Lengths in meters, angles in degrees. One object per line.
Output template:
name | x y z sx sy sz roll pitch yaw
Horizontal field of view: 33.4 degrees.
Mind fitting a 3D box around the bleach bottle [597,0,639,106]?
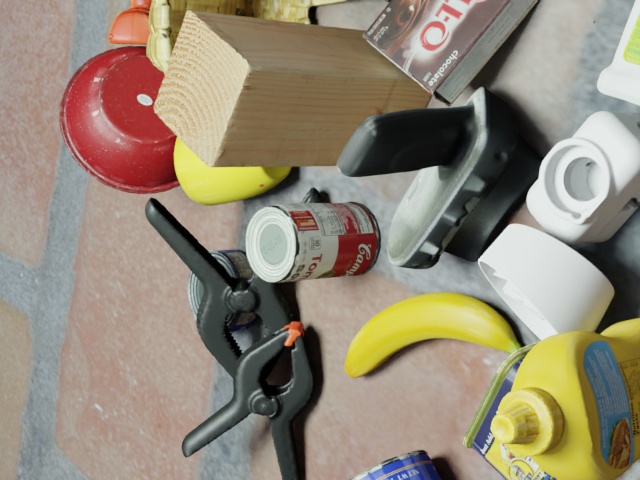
bleach bottle | 0.262 -0.200 0.669 0.103 0.067 0.251 29 111 42

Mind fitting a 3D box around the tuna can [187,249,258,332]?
tuna can | -0.096 0.052 1.085 0.086 0.033 0.086 4 96 46

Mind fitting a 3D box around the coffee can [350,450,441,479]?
coffee can | 0.075 0.258 0.869 0.103 0.102 0.140 -48 59 37

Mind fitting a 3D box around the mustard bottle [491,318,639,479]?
mustard bottle | 0.176 0.105 0.686 0.058 0.191 0.096 -15 82 46

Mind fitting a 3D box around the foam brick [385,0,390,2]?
foam brick | 0.063 -0.237 0.883 0.078 0.051 0.053 52 127 31

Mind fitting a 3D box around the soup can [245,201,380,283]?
soup can | -0.006 0.001 0.936 0.069 0.102 0.068 4 95 46

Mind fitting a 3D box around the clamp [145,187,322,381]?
clamp | -0.084 0.047 1.018 0.164 0.036 0.210 3 110 2

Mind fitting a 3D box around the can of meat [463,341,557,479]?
can of meat | 0.166 0.142 0.794 0.084 0.057 0.102 43 129 33

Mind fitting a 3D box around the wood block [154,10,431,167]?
wood block | -0.016 -0.118 0.863 0.090 0.205 0.091 45 123 35

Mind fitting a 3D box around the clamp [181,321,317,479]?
clamp | -0.062 0.155 1.017 0.039 0.120 0.171 -105 27 -77

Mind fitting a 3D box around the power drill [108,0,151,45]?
power drill | -0.182 -0.292 1.075 0.057 0.184 0.188 3 101 2

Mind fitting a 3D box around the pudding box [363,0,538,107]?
pudding box | 0.102 -0.175 0.832 0.113 0.039 0.090 -52 54 12

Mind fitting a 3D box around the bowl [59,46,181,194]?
bowl | -0.175 -0.130 1.057 0.055 0.162 0.162 133 124 -68

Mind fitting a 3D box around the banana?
banana | 0.086 0.080 0.892 0.198 0.037 0.069 -9 85 47
